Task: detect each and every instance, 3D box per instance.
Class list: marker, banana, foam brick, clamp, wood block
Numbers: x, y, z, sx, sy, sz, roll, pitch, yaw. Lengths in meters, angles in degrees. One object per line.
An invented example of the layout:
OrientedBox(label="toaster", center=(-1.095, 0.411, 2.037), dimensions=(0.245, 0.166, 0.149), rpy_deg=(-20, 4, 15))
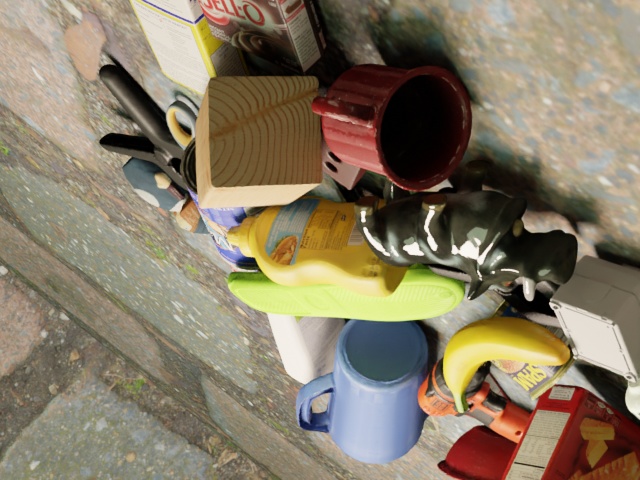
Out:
OrientedBox(label="marker", center=(0.014, -0.066, 1.046), dimensions=(0.020, 0.020, 0.121), rpy_deg=(19, 152, 45))
OrientedBox(label="banana", center=(0.157, 0.102, 0.965), dimensions=(0.069, 0.037, 0.198), rpy_deg=(49, 153, 4))
OrientedBox(label="foam brick", center=(0.027, -0.089, 0.923), dimensions=(0.053, 0.051, 0.078), rpy_deg=(37, 160, 6))
OrientedBox(label="clamp", center=(-0.187, -0.108, 1.290), dimensions=(0.210, 0.036, 0.165), rpy_deg=(37, 153, 1))
OrientedBox(label="clamp", center=(0.165, 0.031, 0.953), dimensions=(0.171, 0.039, 0.120), rpy_deg=(39, 160, 14))
OrientedBox(label="wood block", center=(-0.060, -0.081, 0.942), dimensions=(0.090, 0.090, 0.206), rpy_deg=(-2, 177, -9))

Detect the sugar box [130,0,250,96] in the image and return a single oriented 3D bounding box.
OrientedBox(label="sugar box", center=(-0.125, -0.205, 0.958), dimensions=(0.093, 0.048, 0.176), rpy_deg=(30, 155, 27))

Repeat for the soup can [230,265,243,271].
OrientedBox(label="soup can", center=(-0.086, 0.007, 1.319), dimensions=(0.069, 0.068, 0.102), rpy_deg=(31, 158, 24))

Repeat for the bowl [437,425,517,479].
OrientedBox(label="bowl", center=(0.222, 0.255, 1.258), dimensions=(0.162, 0.055, 0.162), rpy_deg=(9, -179, 0))

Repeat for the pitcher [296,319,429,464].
OrientedBox(label="pitcher", center=(0.063, 0.183, 1.332), dimensions=(0.145, 0.149, 0.243), rpy_deg=(33, 157, 18))

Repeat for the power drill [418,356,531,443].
OrientedBox(label="power drill", center=(0.204, 0.179, 1.137), dimensions=(0.187, 0.057, 0.184), rpy_deg=(28, 160, 3))

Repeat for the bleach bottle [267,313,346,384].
OrientedBox(label="bleach bottle", center=(-0.022, 0.073, 1.333), dimensions=(0.068, 0.102, 0.251), rpy_deg=(24, 148, 31))

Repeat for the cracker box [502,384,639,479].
OrientedBox(label="cracker box", center=(0.252, 0.271, 1.028), dimensions=(0.164, 0.213, 0.072), rpy_deg=(36, 160, -19))

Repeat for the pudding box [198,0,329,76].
OrientedBox(label="pudding box", center=(-0.053, -0.191, 0.863), dimensions=(0.114, 0.039, 0.090), rpy_deg=(27, 156, 32))

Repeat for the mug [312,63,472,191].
OrientedBox(label="mug", center=(0.045, -0.091, 0.808), dimensions=(0.117, 0.093, 0.082), rpy_deg=(4, -169, -36))

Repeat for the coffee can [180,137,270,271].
OrientedBox(label="coffee can", center=(-0.081, -0.046, 1.140), dimensions=(0.103, 0.102, 0.140), rpy_deg=(30, 159, 26))

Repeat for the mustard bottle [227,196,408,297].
OrientedBox(label="mustard bottle", center=(-0.007, 0.002, 1.041), dimensions=(0.192, 0.096, 0.058), rpy_deg=(5, 148, 28))

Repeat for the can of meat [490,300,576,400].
OrientedBox(label="can of meat", center=(0.197, 0.098, 1.019), dimensions=(0.084, 0.057, 0.102), rpy_deg=(39, 161, 9))

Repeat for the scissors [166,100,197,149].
OrientedBox(label="scissors", center=(-0.144, -0.085, 1.227), dimensions=(0.096, 0.016, 0.202), rpy_deg=(38, 146, 11))

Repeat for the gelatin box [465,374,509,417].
OrientedBox(label="gelatin box", center=(0.185, 0.184, 1.269), dimensions=(0.073, 0.030, 0.089), rpy_deg=(13, 147, 53))
